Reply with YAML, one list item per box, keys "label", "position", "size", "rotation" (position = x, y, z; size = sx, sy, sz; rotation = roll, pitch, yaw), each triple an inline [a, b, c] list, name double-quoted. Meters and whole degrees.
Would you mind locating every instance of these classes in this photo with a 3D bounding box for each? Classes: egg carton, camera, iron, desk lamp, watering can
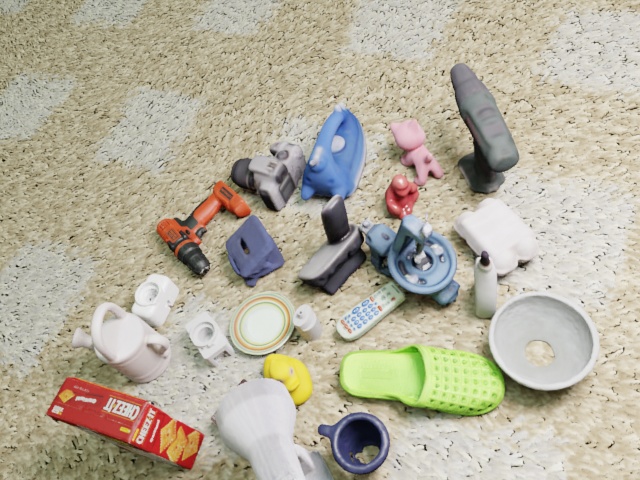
- label: "egg carton"
  position: [0.326, -0.007, 1.061]
  size: [0.107, 0.069, 0.150]
  rotation: [-32, 55, -6]
- label: "camera"
  position: [-0.121, -0.156, 1.261]
  size: [0.136, 0.101, 0.143]
  rotation: [17, 64, 24]
- label: "iron"
  position: [0.031, -0.209, 1.228]
  size: [0.118, 0.142, 0.258]
  rotation: [7, 60, 20]
- label: "desk lamp"
  position: [-0.054, 0.333, 0.860]
  size: [0.118, 0.214, 0.202]
  rotation: [-32, 55, -6]
- label: "watering can"
  position: [-0.368, 0.187, 1.052]
  size: [0.173, 0.194, 0.100]
  rotation: [-22, 55, 1]

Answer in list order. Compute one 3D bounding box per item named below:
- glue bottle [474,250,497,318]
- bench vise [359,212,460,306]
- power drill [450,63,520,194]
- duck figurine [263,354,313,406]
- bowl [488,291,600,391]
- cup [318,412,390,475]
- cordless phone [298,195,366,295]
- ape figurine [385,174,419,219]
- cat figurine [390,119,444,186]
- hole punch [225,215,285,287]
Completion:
- label: "glue bottle"
  position: [0.278, 0.065, 0.965]
  size: [0.037, 0.173, 0.078]
  rotation: [-5, 57, 13]
- label: "bench vise"
  position: [0.143, 0.018, 1.004]
  size: [0.206, 0.220, 0.121]
  rotation: [16, 64, 24]
- label: "power drill"
  position: [0.308, -0.198, 1.104]
  size: [0.075, 0.209, 0.229]
  rotation: [-21, 55, 2]
- label: "duck figurine"
  position: [-0.065, 0.235, 1.004]
  size: [0.077, 0.086, 0.104]
  rotation: [-42, 57, -12]
- label: "bowl"
  position: [0.360, 0.173, 0.933]
  size: [0.167, 0.075, 0.167]
  rotation: [-7, 57, 11]
- label: "cup"
  position: [0.057, 0.326, 0.906]
  size: [0.117, 0.095, 0.092]
  rotation: [11, 62, 22]
- label: "cordless phone"
  position: [0.010, 0.004, 1.071]
  size: [0.093, 0.185, 0.148]
  rotation: [29, 70, 29]
- label: "ape figurine"
  position: [0.162, -0.095, 1.149]
  size: [0.078, 0.092, 0.076]
  rotation: [-30, 55, -4]
- label: "cat figurine"
  position: [0.199, -0.195, 1.188]
  size: [0.067, 0.118, 0.127]
  rotation: [-28, 55, -3]
- label: "hole punch"
  position: [-0.139, 0.021, 1.158]
  size: [0.101, 0.091, 0.108]
  rotation: [-31, 55, -5]
